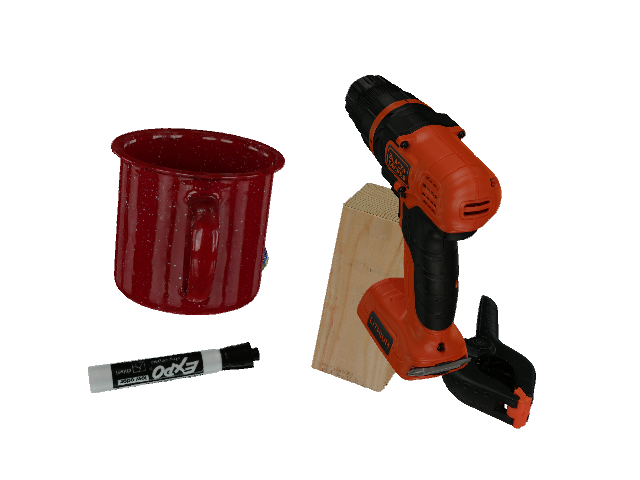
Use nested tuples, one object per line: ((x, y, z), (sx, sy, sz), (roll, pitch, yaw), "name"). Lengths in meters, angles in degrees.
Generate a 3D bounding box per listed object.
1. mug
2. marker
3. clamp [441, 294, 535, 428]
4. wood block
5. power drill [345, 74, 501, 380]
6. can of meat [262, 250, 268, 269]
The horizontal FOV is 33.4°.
((-0.067, -0.006, 0.573), (0.093, 0.081, 0.117), (2, 20, -15), "mug")
((-0.103, 0.089, 0.756), (0.121, 0.020, 0.020), (-8, 2, -14), "marker")
((0.139, 0.098, 0.925), (0.120, 0.039, 0.172), (-17, 37, -26), "clamp")
((0.062, 0.053, 1.211), (0.090, 0.206, 0.090), (18, 24, 16), "wood block")
((0.062, -0.009, 0.767), (0.057, 0.188, 0.184), (-12, 34, -16), "power drill")
((-0.102, -0.011, 0.950), (0.102, 0.084, 0.057), (12, 46, 31), "can of meat")
